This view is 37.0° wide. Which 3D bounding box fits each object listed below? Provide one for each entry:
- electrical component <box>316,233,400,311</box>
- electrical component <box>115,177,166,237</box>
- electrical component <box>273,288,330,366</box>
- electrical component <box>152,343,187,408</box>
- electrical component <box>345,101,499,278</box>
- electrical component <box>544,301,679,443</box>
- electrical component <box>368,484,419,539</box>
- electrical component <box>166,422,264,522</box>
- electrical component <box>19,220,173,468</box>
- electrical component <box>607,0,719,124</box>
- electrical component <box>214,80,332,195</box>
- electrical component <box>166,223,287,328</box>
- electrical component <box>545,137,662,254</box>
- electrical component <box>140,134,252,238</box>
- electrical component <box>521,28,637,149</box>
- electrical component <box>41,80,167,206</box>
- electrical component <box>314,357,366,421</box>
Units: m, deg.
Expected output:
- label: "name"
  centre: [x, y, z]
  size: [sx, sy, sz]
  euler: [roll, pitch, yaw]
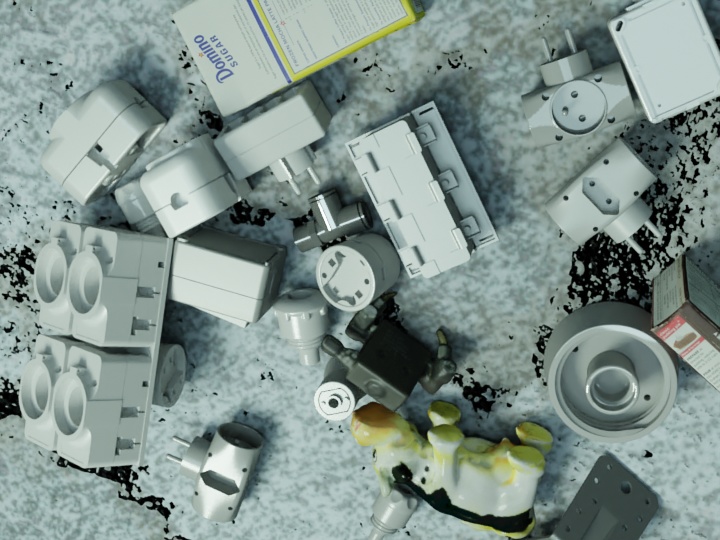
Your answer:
- label: "electrical component"
  centre: [0.000, 0.000, 0.870]
  size: [0.055, 0.047, 0.055]
  euler: [12, 114, 29]
- label: "electrical component"
  centre: [-0.180, -0.047, 0.908]
  size: [0.035, 0.035, 0.061]
  euler: [-22, 102, 16]
- label: "electrical component"
  centre: [-0.046, 0.049, 0.902]
  size: [0.048, 0.048, 0.062]
  euler: [-3, 111, 12]
- label: "electrical component"
  centre: [-0.184, 0.089, 0.935]
  size: [0.047, 0.055, 0.055]
  euler: [6, 106, 14]
- label: "electrical component"
  centre: [0.047, -0.059, 0.844]
  size: [0.079, 0.063, 0.121]
  euler: [-24, 99, 16]
- label: "electrical component"
  centre: [0.200, 0.085, 0.853]
  size: [0.108, 0.060, 0.108]
  euler: [3, 105, 11]
- label: "electrical component"
  centre: [0.026, 0.213, 0.935]
  size: [0.035, 0.035, 0.061]
  euler: [29, 111, 3]
- label: "electrical component"
  centre: [-0.133, 0.171, 0.951]
  size: [0.079, 0.043, 0.077]
  euler: [23, 107, 6]
- label: "electrical component"
  centre: [-0.220, 0.058, 0.883]
  size: [0.105, 0.060, 0.186]
  euler: [11, 94, 45]
- label: "electrical component"
  centre: [0.221, -0.164, 0.783]
  size: [0.062, 0.061, 0.096]
  euler: [-23, 99, 16]
- label: "electrical component"
  centre: [-0.060, -0.096, 0.865]
  size: [0.083, 0.047, 0.075]
  euler: [-26, 109, 16]
- label: "electrical component"
  centre: [-0.117, 0.004, 0.894]
  size: [0.096, 0.061, 0.061]
  euler: [16, 107, 7]
- label: "electrical component"
  centre: [0.197, -0.048, 0.827]
  size: [0.079, 0.043, 0.077]
  euler: [46, 108, -2]
- label: "electrical component"
  centre: [-0.132, -0.070, 0.860]
  size: [0.054, 0.095, 0.059]
  euler: [-26, 98, 16]
- label: "electrical component"
  centre: [0.159, -0.141, 0.810]
  size: [0.077, 0.044, 0.079]
  euler: [-18, 100, 15]
- label: "electrical component"
  centre: [-0.215, -0.108, 0.889]
  size: [0.059, 0.053, 0.095]
  euler: [44, 108, -2]
- label: "electrical component"
  centre: [-0.015, 0.099, 0.897]
  size: [0.044, 0.065, 0.044]
  euler: [3, 105, 11]
